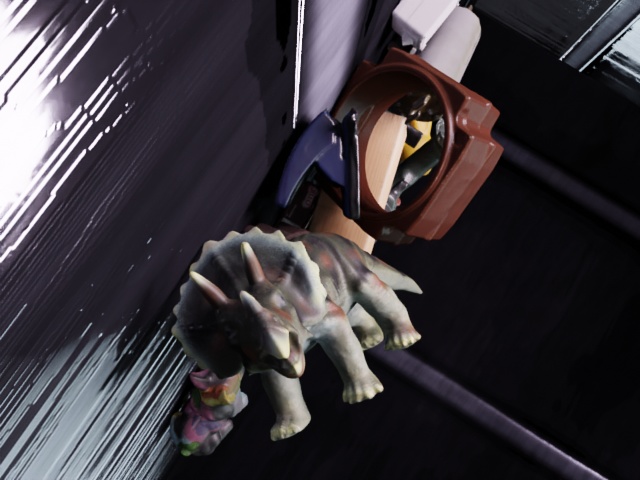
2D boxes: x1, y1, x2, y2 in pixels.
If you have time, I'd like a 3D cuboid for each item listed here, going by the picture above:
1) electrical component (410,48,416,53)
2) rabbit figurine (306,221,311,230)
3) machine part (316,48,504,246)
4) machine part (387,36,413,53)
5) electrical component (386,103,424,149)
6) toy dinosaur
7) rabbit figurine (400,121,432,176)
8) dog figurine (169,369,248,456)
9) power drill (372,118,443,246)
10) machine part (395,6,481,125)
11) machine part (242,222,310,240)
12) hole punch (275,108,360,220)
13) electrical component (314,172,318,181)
[{"bbox_3d":[0.139,-0.307,0.909,0.102,0.045,0.078,-56,-153,19],"label":"electrical component"},{"bbox_3d":[-0.002,-0.003,0.935,0.121,0.159,0.170,-42,151,-45],"label":"rabbit figurine"},{"bbox_3d":[0.097,-0.111,0.655,0.087,0.201,0.201,7,123,-48],"label":"machine part"},{"bbox_3d":[0.137,-0.315,0.801,0.084,0.039,0.138,-46,171,-51],"label":"machine part"},{"bbox_3d":[0.116,-0.200,0.862,0.048,0.119,0.074,-55,174,-40],"label":"electrical component"},{"bbox_3d":[0.000,0.054,0.548,0.131,0.192,0.405,-25,-177,25],"label":"toy dinosaur"},{"bbox_3d":[0.157,-0.201,1.063,0.162,0.173,0.122,-53,173,-6],"label":"rabbit figurine"},{"bbox_3d":[-0.206,0.302,0.983,0.191,0.108,0.219,-54,172,-21],"label":"dog figurine"},{"bbox_3d":[0.148,-0.097,0.900,0.207,0.086,0.232,-44,-164,33],"label":"power drill"},{"bbox_3d":[0.169,-0.251,0.764,0.243,0.079,0.079,-63,180,-27],"label":"machine part"},{"bbox_3d":[-0.062,0.065,0.637,0.179,0.056,0.179,-35,138,-40],"label":"machine part"},{"bbox_3d":[-0.002,-0.082,0.590,0.142,0.092,0.115,-59,151,-86],"label":"hole punch"},{"bbox_3d":[0.020,-0.138,0.874,0.094,0.021,0.063,-56,177,-25],"label":"electrical component"}]
